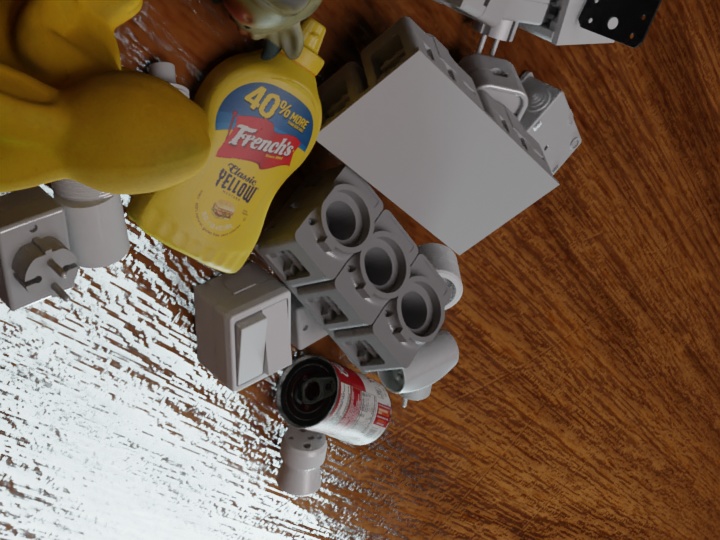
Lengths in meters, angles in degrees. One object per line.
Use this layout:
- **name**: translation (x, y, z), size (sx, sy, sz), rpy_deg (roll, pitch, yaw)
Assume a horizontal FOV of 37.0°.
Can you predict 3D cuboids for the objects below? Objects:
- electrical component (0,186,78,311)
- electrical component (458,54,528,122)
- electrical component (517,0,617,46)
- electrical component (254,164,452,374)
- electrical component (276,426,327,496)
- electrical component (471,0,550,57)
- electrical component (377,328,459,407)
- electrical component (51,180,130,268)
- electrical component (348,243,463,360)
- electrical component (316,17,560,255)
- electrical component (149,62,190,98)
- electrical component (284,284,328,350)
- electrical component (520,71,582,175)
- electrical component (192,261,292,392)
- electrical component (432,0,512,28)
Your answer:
- **electrical component**: translation (-0.209, -0.006, 0.699), size (0.047, 0.077, 0.065), rpy_deg (-25, 134, -33)
- **electrical component**: translation (0.100, -0.136, 0.932), size (0.054, 0.059, 0.095), rpy_deg (8, 132, -19)
- **electrical component**: translation (0.196, -0.279, 0.941), size (0.089, 0.062, 0.150), rpy_deg (-13, 127, -42)
- **electrical component**: translation (0.000, 0.000, 0.869), size (0.150, 0.062, 0.089), rpy_deg (51, 54, -23)
- **electrical component**: translation (-0.056, 0.183, 1.037), size (0.045, 0.045, 0.055), rpy_deg (-18, 129, -39)
- **electrical component**: translation (0.119, -0.219, 0.915), size (0.066, 0.047, 0.076), rpy_deg (-6, 122, -45)
- **electrical component**: translation (0.057, 0.106, 1.102), size (0.077, 0.043, 0.079), rpy_deg (-21, 132, -36)
- **electrical component**: translation (-0.183, -0.046, 0.724), size (0.043, 0.043, 0.081), rpy_deg (-29, 136, -30)
- **electrical component**: translation (0.036, 0.023, 0.995), size (0.052, 0.073, 0.138), rpy_deg (28, 123, -27)
- **electrical component**: translation (0.059, -0.105, 0.866), size (0.105, 0.060, 0.186), rpy_deg (-36, 130, 22)
- **electrical component**: translation (-0.132, -0.108, 0.725), size (0.043, 0.043, 0.062), rpy_deg (8, 73, -50)
- **electrical component**: translation (-0.021, 0.035, 0.936), size (0.083, 0.076, 0.047), rpy_deg (-29, 136, -31)
- **electrical component**: translation (0.162, -0.126, 1.033), size (0.099, 0.048, 0.099), rpy_deg (-49, 143, -8)
- **electrical component**: translation (-0.094, 0.053, 0.883), size (0.062, 0.061, 0.096), rpy_deg (-25, 134, -33)
- **electrical component**: translation (0.095, -0.285, 0.790), size (0.060, 0.105, 0.186), rpy_deg (12, 109, -51)
